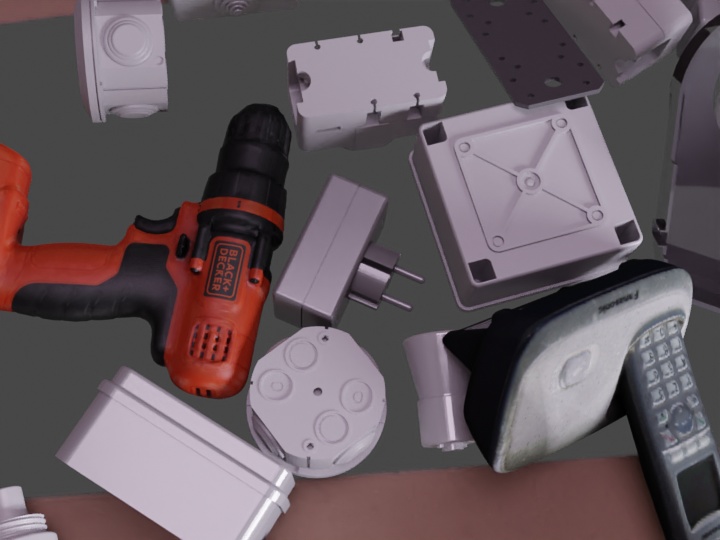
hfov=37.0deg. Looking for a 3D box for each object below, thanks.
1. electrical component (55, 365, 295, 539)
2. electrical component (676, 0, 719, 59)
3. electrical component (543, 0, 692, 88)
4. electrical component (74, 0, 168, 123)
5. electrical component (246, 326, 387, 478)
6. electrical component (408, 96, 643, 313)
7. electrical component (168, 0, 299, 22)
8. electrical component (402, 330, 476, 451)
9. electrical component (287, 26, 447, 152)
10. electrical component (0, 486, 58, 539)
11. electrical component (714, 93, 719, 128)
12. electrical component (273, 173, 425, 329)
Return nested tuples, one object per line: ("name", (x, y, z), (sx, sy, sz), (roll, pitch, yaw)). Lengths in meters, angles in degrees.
("electrical component", (-0.095, 0.107, 0.574), (0.113, 0.078, 0.057), (31, 75, 7))
("electrical component", (0.254, -0.181, 0.708), (0.083, 0.047, 0.075), (2, 71, -3))
("electrical component", (0.167, -0.175, 0.699), (0.056, 0.050, 0.089), (-33, 77, -13))
("electrical component", (-0.144, -0.130, 0.652), (0.051, 0.080, 0.080), (-4, 71, -10))
("electrical component", (-0.024, 0.073, 0.603), (0.080, 0.051, 0.080), (1, 71, -3))
("electrical component", (0.097, -0.042, 0.647), (0.109, 0.056, 0.108), (-15, 73, -8))
("electrical component", (-0.086, -0.213, 0.698), (0.100, 0.048, 0.099), (-8, 72, -6))
("electrical component", (0.049, 0.070, 0.615), (0.044, 0.044, 0.065), (-4, 76, -5))
("electrical component", (0.002, -0.109, 0.664), (0.089, 0.055, 0.050), (-10, 72, -7))
("electrical component", (-0.183, 0.147, 0.573), (0.043, 0.043, 0.062), (-16, 72, -9))
("electrical component", (0.248, -0.106, 0.686), (0.040, 0.040, 0.078), (17, 59, 2))
("electrical component", (0.000, 0.000, 0.632), (0.076, 0.047, 0.083), (23, 72, 5))
